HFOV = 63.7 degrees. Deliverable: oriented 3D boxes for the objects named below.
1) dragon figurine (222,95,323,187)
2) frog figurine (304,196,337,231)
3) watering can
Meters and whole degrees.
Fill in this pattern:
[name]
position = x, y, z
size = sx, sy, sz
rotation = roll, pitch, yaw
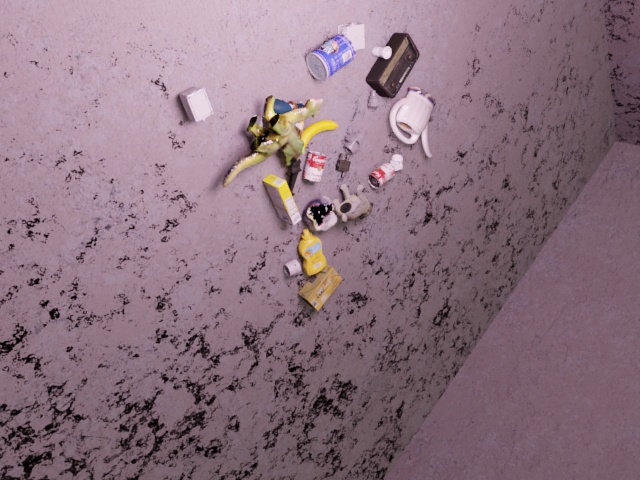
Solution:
[dragon figurine]
position = -0.134, -0.309, 1.675
size = 0.408, 0.124, 0.240
rotation = -54, 143, 6
[frog figurine]
position = 0.006, -0.099, 1.974
size = 0.159, 0.123, 0.137
rotation = 8, 97, -81
[watering can]
position = 0.410, -0.495, 2.148
size = 0.344, 0.105, 0.225
rotation = 26, 89, -45
